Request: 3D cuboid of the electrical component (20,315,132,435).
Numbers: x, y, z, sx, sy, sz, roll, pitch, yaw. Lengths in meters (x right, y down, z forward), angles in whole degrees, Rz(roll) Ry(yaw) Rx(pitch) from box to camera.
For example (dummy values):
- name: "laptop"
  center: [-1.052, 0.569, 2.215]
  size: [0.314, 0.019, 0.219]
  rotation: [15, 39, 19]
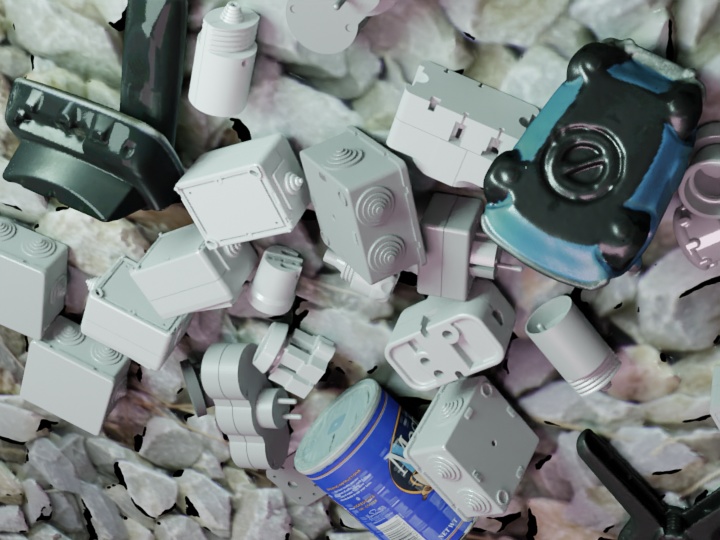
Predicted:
- name: "electrical component"
  center: [-0.275, 0.101, 1.047]
  size: [0.100, 0.048, 0.099]
  rotation: [27, 131, 1]

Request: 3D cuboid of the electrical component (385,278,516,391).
- name: "electrical component"
  center: [0.073, 0.049, 0.858]
  size: [0.095, 0.059, 0.053]
  rotation: [-26, 113, 35]

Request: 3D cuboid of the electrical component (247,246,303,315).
- name: "electrical component"
  center: [-0.070, 0.008, 0.900]
  size: [0.040, 0.040, 0.046]
  rotation: [25, 125, 3]

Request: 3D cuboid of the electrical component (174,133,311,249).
- name: "electrical component"
  center: [-0.082, -0.064, 0.834]
  size: [0.096, 0.061, 0.061]
  rotation: [-11, 121, 29]

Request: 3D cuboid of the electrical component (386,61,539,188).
- name: "electrical component"
  center: [0.070, -0.097, 0.754]
  size: [0.089, 0.050, 0.055]
  rotation: [24, 131, 4]

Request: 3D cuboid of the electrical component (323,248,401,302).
- name: "electrical component"
  center: [0.000, 0.000, 0.868]
  size: [0.061, 0.035, 0.035]
  rotation: [25, 131, 5]

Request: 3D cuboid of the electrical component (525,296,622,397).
- name: "electrical component"
  center: [0.170, 0.064, 0.841]
  size: [0.043, 0.043, 0.081]
  rotation: [-28, 112, 36]

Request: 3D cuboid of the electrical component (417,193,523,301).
- name: "electrical component"
  center: [0.086, -0.014, 0.813]
  size: [0.077, 0.047, 0.065]
  rotation: [10, 129, 14]

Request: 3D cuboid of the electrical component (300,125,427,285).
- name: "electrical component"
  center: [0.001, -0.047, 0.791]
  size: [0.100, 0.048, 0.099]
  rotation: [43, 153, 53]

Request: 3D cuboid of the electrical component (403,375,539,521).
- name: "electrical component"
  center: [0.096, 0.148, 0.901]
  size: [0.099, 0.099, 0.048]
  rotation: [49, 141, -17]

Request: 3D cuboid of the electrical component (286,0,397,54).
- name: "electrical component"
  center: [0.002, -0.189, 0.695]
  size: [0.052, 0.073, 0.138]
  rotation: [43, 129, -13]

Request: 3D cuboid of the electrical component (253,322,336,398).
- name: "electrical component"
  center: [-0.060, 0.076, 0.944]
  size: [0.055, 0.048, 0.066]
  rotation: [28, 132, -10]

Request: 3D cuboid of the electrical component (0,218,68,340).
- name: "electrical component"
  center: [-0.319, 0.005, 0.992]
  size: [0.100, 0.048, 0.099]
  rotation: [22, 131, 5]

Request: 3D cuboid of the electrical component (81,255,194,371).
- name: "electrical component"
  center: [-0.203, 0.038, 0.961]
  size: [0.096, 0.061, 0.061]
  rotation: [27, 131, 1]

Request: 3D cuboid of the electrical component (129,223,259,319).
- name: "electrical component"
  center: [-0.131, -0.002, 0.901]
  size: [0.096, 0.061, 0.061]
  rotation: [-16, 118, 31]

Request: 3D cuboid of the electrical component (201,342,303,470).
- name: "electrical component"
  center: [-0.089, 0.127, 0.989]
  size: [0.074, 0.052, 0.138]
  rotation: [-1, 125, 23]

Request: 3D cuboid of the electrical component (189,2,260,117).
- name: "electrical component"
  center: [-0.098, -0.157, 0.781]
  size: [0.043, 0.043, 0.081]
  rotation: [22, 130, 5]

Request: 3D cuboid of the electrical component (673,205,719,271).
- name: "electrical component"
  center: [0.250, -0.031, 0.737]
  size: [0.062, 0.048, 0.048]
  rotation: [-26, 113, 28]

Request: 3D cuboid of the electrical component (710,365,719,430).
- name: "electrical component"
  center: [0.313, 0.098, 0.801]
  size: [0.089, 0.055, 0.050]
  rotation: [-20, 116, 33]

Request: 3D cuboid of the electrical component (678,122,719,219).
- name: "electrical component"
  center: [0.235, -0.066, 0.707]
  size: [0.045, 0.055, 0.045]
  rotation: [11, 129, 14]
